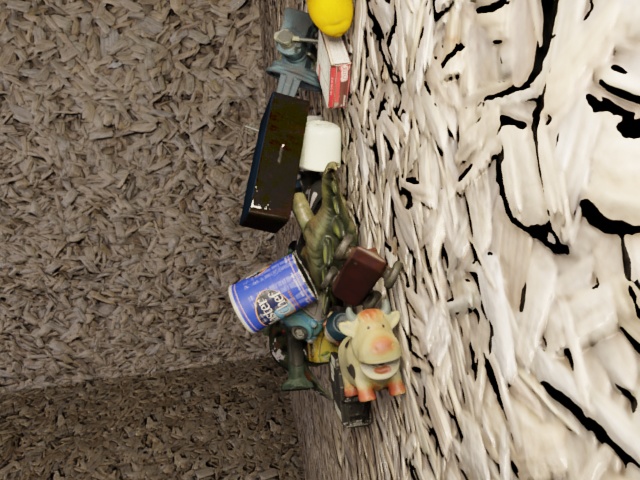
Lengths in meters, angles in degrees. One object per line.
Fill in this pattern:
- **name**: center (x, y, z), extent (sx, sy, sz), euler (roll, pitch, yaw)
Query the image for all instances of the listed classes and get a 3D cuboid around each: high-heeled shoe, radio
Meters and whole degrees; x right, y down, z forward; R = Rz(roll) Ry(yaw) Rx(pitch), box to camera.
- **high-heeled shoe**: center (-0.002, -0.003, 1.089), extent (0.145, 0.086, 0.248), euler (-108, 22, -74)
- **radio**: center (-0.082, -0.131, 0.956), extent (0.131, 0.073, 0.229), euler (139, 143, -68)

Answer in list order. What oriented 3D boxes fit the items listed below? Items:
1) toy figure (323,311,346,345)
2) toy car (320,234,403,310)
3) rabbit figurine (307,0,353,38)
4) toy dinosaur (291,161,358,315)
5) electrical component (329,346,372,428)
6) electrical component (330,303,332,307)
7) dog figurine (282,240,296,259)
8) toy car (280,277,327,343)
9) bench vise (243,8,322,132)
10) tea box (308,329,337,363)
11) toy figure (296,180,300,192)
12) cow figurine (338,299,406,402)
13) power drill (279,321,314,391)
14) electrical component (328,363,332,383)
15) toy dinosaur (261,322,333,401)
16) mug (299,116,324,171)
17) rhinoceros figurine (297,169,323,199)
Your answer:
- **toy figure**: center (0.035, 0.177, 1.078), extent (0.154, 0.058, 0.064), euler (108, 156, -71)
- **toy car**: center (0.056, 0.046, 0.744), extent (0.053, 0.089, 0.202), euler (-57, -7, -22)
- **rabbit figurine**: center (-0.003, -0.376, 0.765), extent (0.173, 0.122, 0.162), euler (64, -176, -51)
- **toy dinosaur**: center (0.020, 0.004, 0.928), extent (0.470, 0.105, 0.199), euler (79, 171, -52)
- **electrical component**: center (0.055, 0.268, 1.010), extent (0.115, 0.058, 0.134), euler (-156, 61, -79)
- **electrical component**: center (0.017, 0.112, 1.289), extent (0.063, 0.021, 0.093), euler (-120, 25, -72)
- **dog figurine**: center (-0.050, 0.095, 1.474), extent (0.219, 0.108, 0.191), euler (178, 83, -86)
- **toy car**: center (-0.037, 0.125, 1.115), extent (0.161, 0.103, 0.109), euler (46, -156, -11)
- **bench vise**: center (-0.057, -0.311, 1.048), extent (0.224, 0.129, 0.240), euler (-98, 27, -82)
- **tea box**: center (0.010, 0.235, 1.257), extent (0.169, 0.068, 0.098), euler (123, 142, -79)
- **toy figure**: center (-0.042, -0.190, 1.277), extent (0.180, 0.082, 0.089), euler (90, 168, -49)
- **cow figurine**: center (0.070, 0.156, 0.750), extent (0.195, 0.085, 0.127), euler (113, 143, -75)
- **power drill**: center (-0.060, 0.253, 1.276), extent (0.232, 0.086, 0.207), euler (121, 153, -72)
- **electrical component**: center (0.049, 0.277, 1.127), extent (0.078, 0.045, 0.102), euler (23, 127, 48)
- **toy dinosaur**: center (-0.080, 0.285, 1.500), extent (0.405, 0.192, 0.131), euler (-106, 11, -56)
- **mug**: center (-0.018, -0.202, 1.152), extent (0.110, 0.081, 0.107), euler (30, 138, 48)
- **rhinoceros figurine**: center (-0.018, -0.072, 1.215), extent (0.112, 0.073, 0.190), euler (121, 142, -78)
